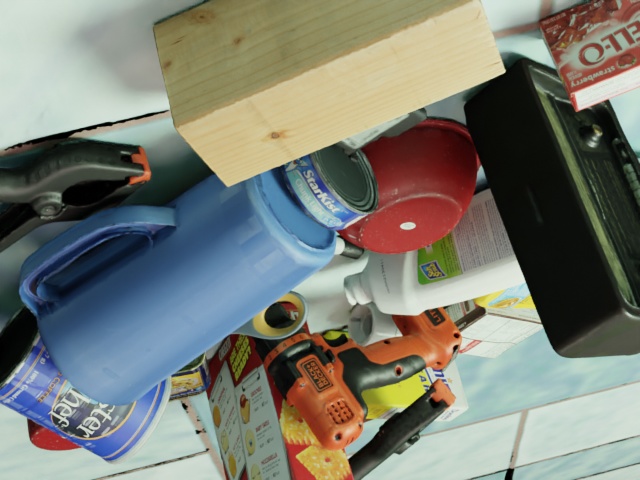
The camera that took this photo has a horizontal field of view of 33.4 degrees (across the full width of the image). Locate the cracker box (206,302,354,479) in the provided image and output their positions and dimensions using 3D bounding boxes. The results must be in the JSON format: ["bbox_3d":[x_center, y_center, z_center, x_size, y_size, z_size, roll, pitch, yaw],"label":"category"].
[{"bbox_3d":[-0.047,0.195,1.103,0.072,0.214,0.164,-1,147,-27],"label":"cracker box"}]

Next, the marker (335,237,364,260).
[{"bbox_3d":[-0.006,0.001,0.989,0.120,0.020,0.020,12,141,-38],"label":"marker"}]

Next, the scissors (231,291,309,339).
[{"bbox_3d":[-0.087,0.096,1.012,0.202,0.096,0.016,-55,173,17],"label":"scissors"}]

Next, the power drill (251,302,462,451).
[{"bbox_3d":[0.031,0.097,1.055,0.187,0.184,0.057,-23,156,-27],"label":"power drill"}]

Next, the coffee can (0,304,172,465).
[{"bbox_3d":[-0.221,0.127,0.970,0.140,0.102,0.103,36,126,-27],"label":"coffee can"}]

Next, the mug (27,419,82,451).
[{"bbox_3d":[-0.251,0.156,1.077,0.093,0.081,0.117,10,142,-37],"label":"mug"}]

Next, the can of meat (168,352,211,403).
[{"bbox_3d":[-0.165,0.130,1.098,0.102,0.057,0.084,-12,152,-5],"label":"can of meat"}]

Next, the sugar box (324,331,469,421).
[{"bbox_3d":[0.082,0.156,1.217,0.175,0.093,0.048,5,146,-32],"label":"sugar box"}]

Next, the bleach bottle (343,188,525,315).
[{"bbox_3d":[0.139,0.004,0.999,0.251,0.102,0.068,-19,151,20],"label":"bleach bottle"}]

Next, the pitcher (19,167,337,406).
[{"bbox_3d":[-0.115,0.024,0.871,0.243,0.145,0.149,-33,179,26],"label":"pitcher"}]

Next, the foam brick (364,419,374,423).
[{"bbox_3d":[0.071,0.181,1.292,0.078,0.053,0.051,-22,149,13],"label":"foam brick"}]

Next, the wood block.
[{"bbox_3d":[0.006,-0.127,0.710,0.206,0.090,0.090,-21,151,11],"label":"wood block"}]

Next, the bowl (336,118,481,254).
[{"bbox_3d":[0.072,-0.035,0.929,0.162,0.055,0.162,-11,150,-7],"label":"bowl"}]

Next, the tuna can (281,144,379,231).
[{"bbox_3d":[0.008,-0.051,0.841,0.034,0.086,0.086,-31,147,28],"label":"tuna can"}]

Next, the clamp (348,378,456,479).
[{"bbox_3d":[0.073,0.207,1.105,0.164,0.036,0.210,-31,165,-33],"label":"clamp"}]

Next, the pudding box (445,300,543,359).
[{"bbox_3d":[0.191,0.096,1.219,0.113,0.039,0.090,11,141,-40],"label":"pudding box"}]

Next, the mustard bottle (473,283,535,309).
[{"bbox_3d":[0.208,0.034,1.101,0.191,0.058,0.096,4,144,-30],"label":"mustard bottle"}]

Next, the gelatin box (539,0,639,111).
[{"bbox_3d":[0.216,-0.146,0.788,0.089,0.073,0.030,-21,149,12],"label":"gelatin box"}]

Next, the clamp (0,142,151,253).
[{"bbox_3d":[-0.215,-0.030,0.824,0.171,0.039,0.120,-10,155,-10],"label":"clamp"}]
